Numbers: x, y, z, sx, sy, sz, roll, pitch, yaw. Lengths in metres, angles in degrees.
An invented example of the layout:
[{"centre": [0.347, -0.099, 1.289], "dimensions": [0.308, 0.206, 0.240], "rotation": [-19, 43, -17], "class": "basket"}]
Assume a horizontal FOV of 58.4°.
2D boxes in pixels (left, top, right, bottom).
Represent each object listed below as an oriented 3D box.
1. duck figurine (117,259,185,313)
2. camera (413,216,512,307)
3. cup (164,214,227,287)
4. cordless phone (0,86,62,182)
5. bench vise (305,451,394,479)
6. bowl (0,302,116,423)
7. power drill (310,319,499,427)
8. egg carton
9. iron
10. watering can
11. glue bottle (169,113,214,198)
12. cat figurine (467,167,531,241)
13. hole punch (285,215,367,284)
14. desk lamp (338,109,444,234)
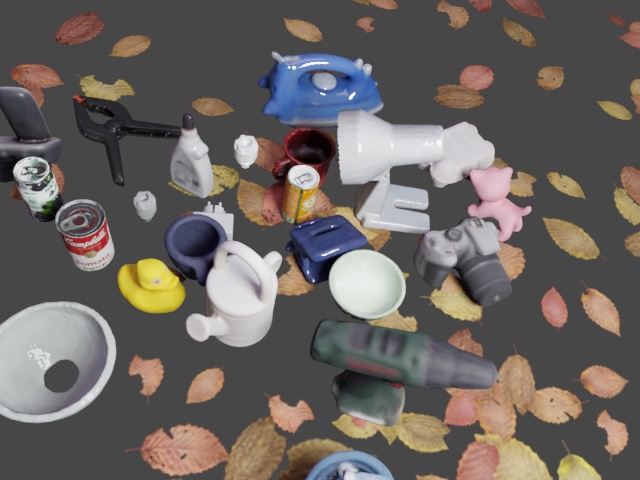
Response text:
[{"centre": [-0.254, 0.058, 0.857], "dimensions": [0.104, 0.086, 0.077], "rotation": [22, 56, 4], "class": "duck figurine"}, {"centre": [0.252, 0.039, 0.955], "dimensions": [0.143, 0.101, 0.136], "rotation": [-13, 61, -18], "class": "camera"}, {"centre": [-0.187, 0.032, 0.881], "dimensions": [0.092, 0.095, 0.117], "rotation": [-9, 60, -16], "class": "cup"}, {"centre": [-0.501, -0.178, 0.903], "dimensions": [0.148, 0.185, 0.094], "rotation": [-3, 58, -12], "class": "cordless phone"}, {"centre": [0.073, 0.302, 0.679], "dimensions": [0.208, 0.220, 0.121], "rotation": [-4, 58, -13], "class": "bench vise"}, {"centre": [-0.357, 0.172, 0.770], "dimensions": [0.167, 0.075, 0.167], "rotation": [5, 57, -7], "class": "bowl"}, {"centre": [0.094, 0.180, 0.769], "dimensions": [0.229, 0.208, 0.075], "rotation": [16, 56, 0], "class": "power drill"}, {"centre": [0.261, -0.165, 1.108], "dimensions": [0.150, 0.069, 0.107], "rotation": [-26, 65, -24], "class": "egg carton"}, {"centre": [0.015, -0.307, 1.110], "dimensions": [0.258, 0.141, 0.118], "rotation": [-4, 58, -13], "class": "iron"}, {"centre": [-0.113, 0.075, 0.807], "dimensions": [0.101, 0.194, 0.173], "rotation": [17, 56, 1], "class": "watering can"}, {"centre": [-0.213, -0.143, 0.942], "dimensions": [0.078, 0.173, 0.037], "rotation": [29, 57, 9], "class": "glue bottle"}, {"centre": [0.323, -0.078, 1.035], "dimensions": [0.067, 0.118, 0.127], "rotation": [-37, 70, -28], "class": "cat figurine"}, {"centre": [0.009, 0.003, 0.938], "dimensions": [0.109, 0.091, 0.101], "rotation": [-19, 63, -21], "class": "hole punch"}, {"centre": [0.113, -0.119, 0.964], "dimensions": [0.203, 0.213, 0.118], "rotation": [7, 56, -6], "class": "desk lamp"}]
